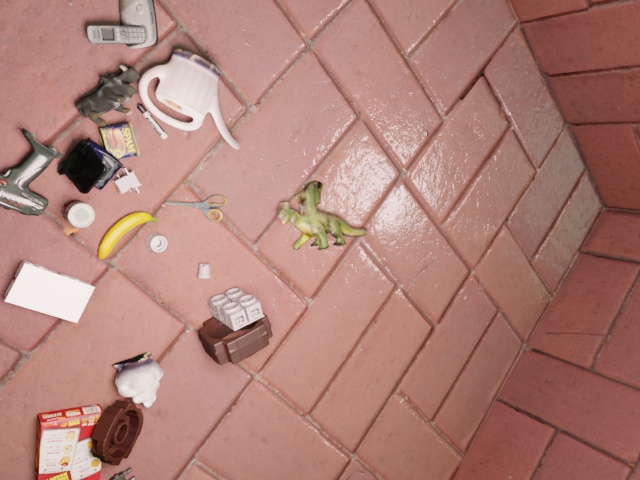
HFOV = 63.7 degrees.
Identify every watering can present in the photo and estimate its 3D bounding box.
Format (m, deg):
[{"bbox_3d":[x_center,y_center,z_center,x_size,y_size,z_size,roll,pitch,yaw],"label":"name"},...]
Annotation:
[{"bbox_3d":[-0.361,-0.425,1.541,0.345,0.104,0.225,23,83,-34],"label":"watering can"}]

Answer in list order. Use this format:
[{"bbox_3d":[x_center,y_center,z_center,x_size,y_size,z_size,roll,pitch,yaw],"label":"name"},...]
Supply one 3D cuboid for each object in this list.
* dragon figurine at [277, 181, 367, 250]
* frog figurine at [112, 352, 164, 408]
[{"bbox_3d":[0.006,-0.093,1.856,0.413,0.122,0.242,-15,97,-42],"label":"dragon figurine"},{"bbox_3d":[-0.533,0.430,1.535,0.139,0.122,0.159,-20,97,-51],"label":"frog figurine"}]
